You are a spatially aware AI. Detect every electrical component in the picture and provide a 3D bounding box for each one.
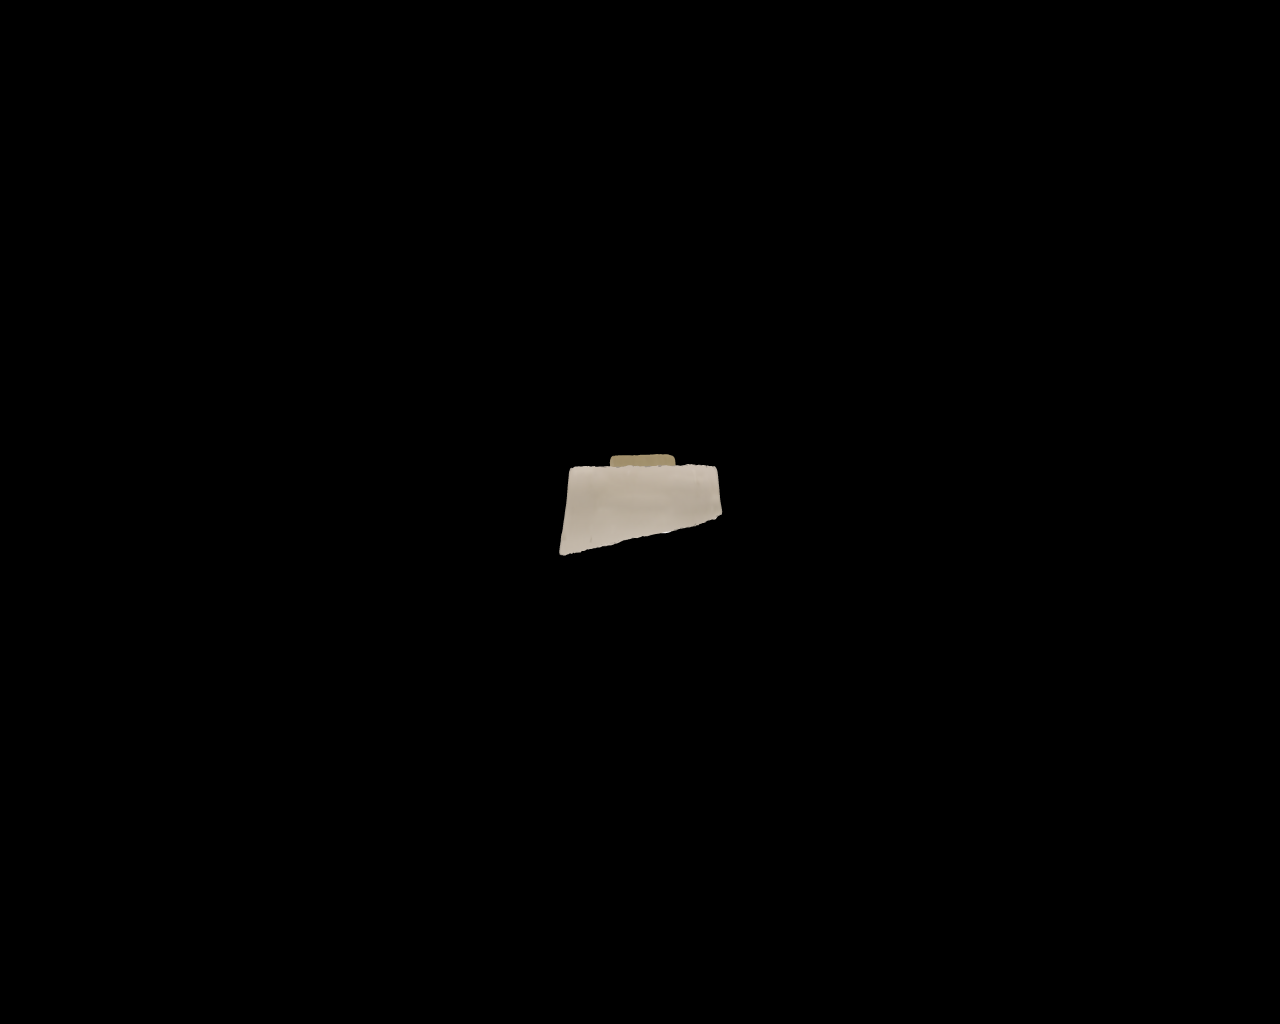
[{"bbox_3d":[0.001,-0.003,0.650,0.099,0.064,0.099,0,0,0],"label":"electrical component"}]
